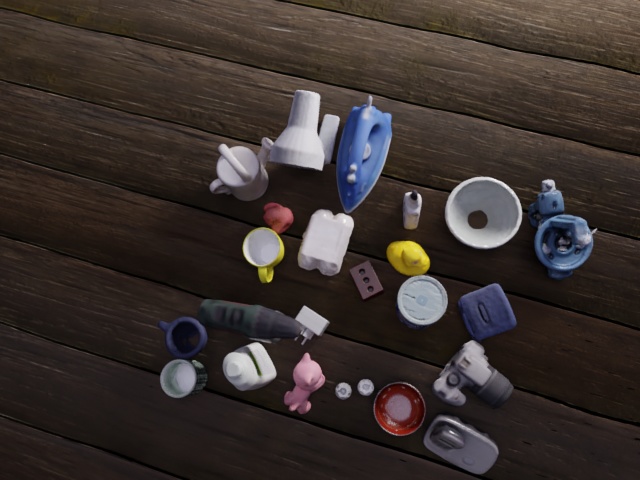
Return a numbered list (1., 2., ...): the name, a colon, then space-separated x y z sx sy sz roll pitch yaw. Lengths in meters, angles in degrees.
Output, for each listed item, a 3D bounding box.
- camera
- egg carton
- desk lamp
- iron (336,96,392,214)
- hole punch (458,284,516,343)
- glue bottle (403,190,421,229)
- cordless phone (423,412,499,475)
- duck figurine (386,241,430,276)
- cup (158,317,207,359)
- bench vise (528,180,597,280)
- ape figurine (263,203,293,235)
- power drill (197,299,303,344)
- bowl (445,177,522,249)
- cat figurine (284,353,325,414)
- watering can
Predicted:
1. camera: 0.329 0.305 1.214 0.136 0.101 0.143 38 84 12
2. egg carton: 0.012 0.005 1.326 0.107 0.069 0.150 15 80 9
3. desk lamp: -0.033 -0.236 1.309 0.117 0.213 0.203 10 79 8
4. iron: 0.092 -0.199 1.326 0.118 0.141 0.258 12 79 8
5. hole punch: 0.361 0.161 1.247 0.101 0.091 0.108 -21 76 1
6. glue bottle: 0.206 -0.078 1.272 0.037 0.173 0.078 0 78 6
7. cordless phone: 0.288 0.415 1.151 0.147 0.185 0.094 23 81 10
8. duck figurine: 0.200 0.036 1.293 0.104 0.086 0.077 28 82 11
9. cup: -0.304 0.218 1.298 0.117 0.095 0.092 24 81 10
10. bench vise: 0.499 -0.029 1.209 0.121 0.220 0.207 -27 76 0
11. ape figurine: -0.104 -0.054 1.339 0.076 0.092 0.078 -2 78 6
12. power drill: -0.137 0.177 1.232 0.229 0.208 0.076 9 79 8
13. bowl: 0.366 -0.054 1.302 0.167 0.075 0.167 -1 78 5
14. cat figurine: -0.035 0.313 1.239 0.067 0.118 0.128 25 81 11
15. watering can: -0.181 -0.170 1.319 0.100 0.194 0.173 31 82 11
